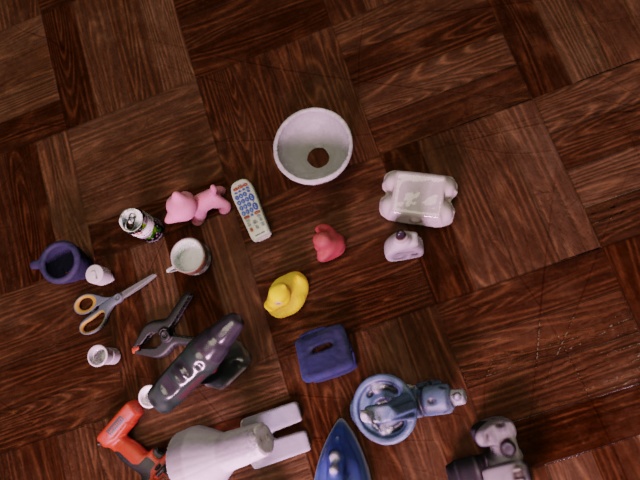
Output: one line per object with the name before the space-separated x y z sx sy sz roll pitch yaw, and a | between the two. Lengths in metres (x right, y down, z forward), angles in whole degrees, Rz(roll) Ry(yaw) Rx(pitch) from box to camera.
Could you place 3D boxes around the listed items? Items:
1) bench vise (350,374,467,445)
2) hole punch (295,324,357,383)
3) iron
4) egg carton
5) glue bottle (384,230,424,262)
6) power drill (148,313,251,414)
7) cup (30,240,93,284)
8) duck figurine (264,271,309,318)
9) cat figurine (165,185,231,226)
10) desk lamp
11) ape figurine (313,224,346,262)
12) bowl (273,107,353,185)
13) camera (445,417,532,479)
bench vise | 0.143 0.277 0.994 0.207 0.220 0.121 -29 74 3
hole punch | 0.007 0.216 1.097 0.108 0.091 0.101 -21 75 5
iron | 0.032 0.456 1.015 0.118 0.141 0.258 -4 77 9
egg carton | 0.195 -0.082 1.141 0.150 0.069 0.107 7 79 11
glue bottle | 0.156 0.005 1.075 0.078 0.173 0.037 -9 76 8
power drill | -0.205 0.226 1.071 0.229 0.208 0.075 -44 74 -1
cup | -0.544 0.056 1.225 0.117 0.095 0.092 -7 77 8
duck figurine | -0.071 0.105 1.138 0.077 0.086 0.104 40 87 15
cat figurine | -0.263 -0.078 1.194 0.128 0.118 0.067 -28 74 3
desk lamp | -0.142 0.369 1.026 0.203 0.214 0.118 -21 75 5
ape figurine | 0.010 0.004 1.142 0.076 0.092 0.078 16 81 13
bowl | -0.010 -0.186 1.196 0.167 0.075 0.167 -2 78 9
camera | 0.289 0.396 1.004 0.136 0.101 0.143 -15 76 6
